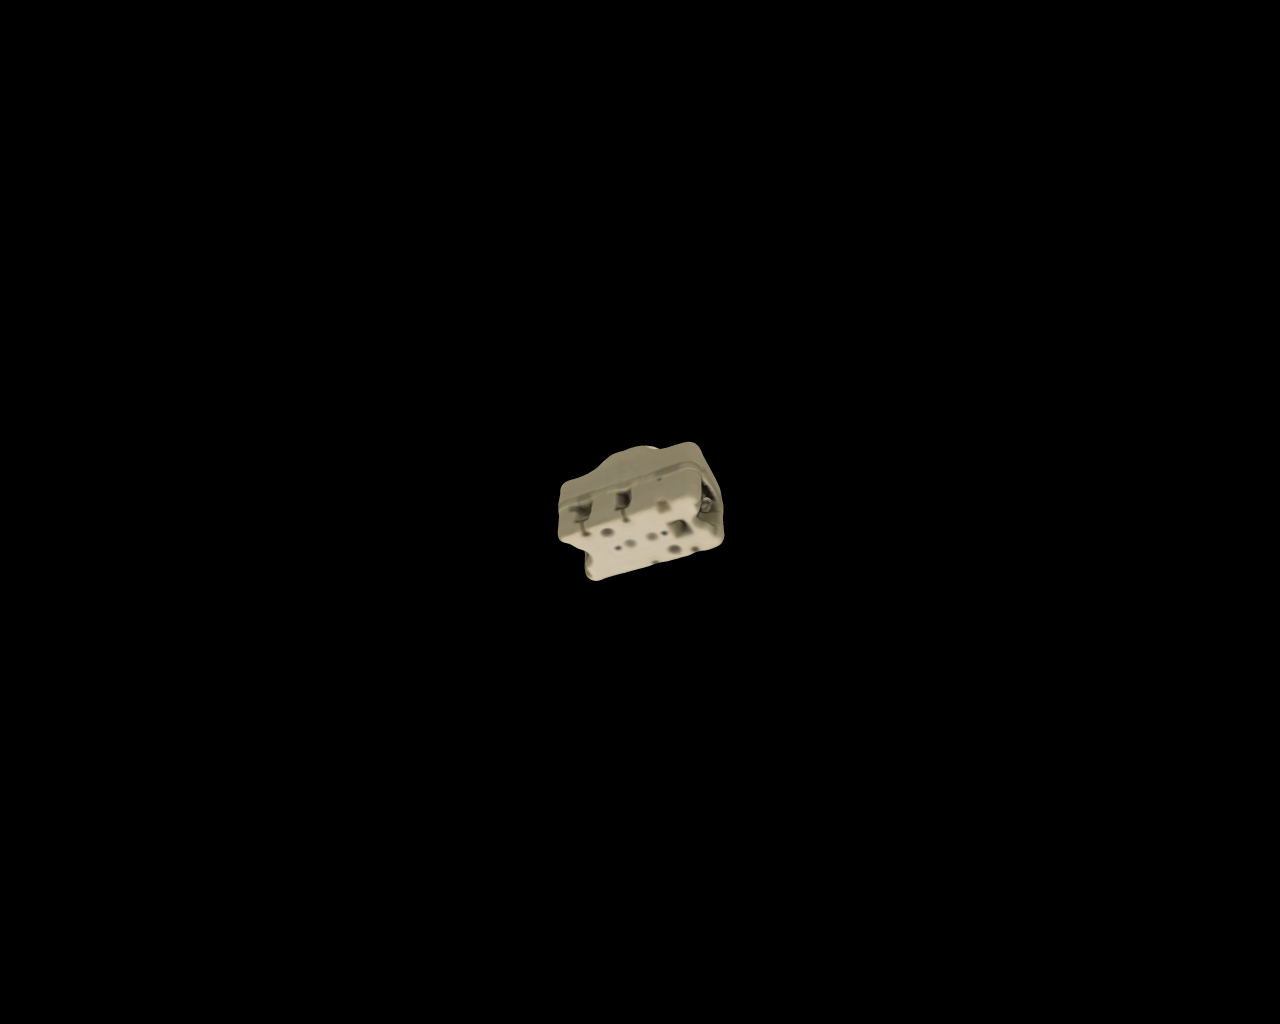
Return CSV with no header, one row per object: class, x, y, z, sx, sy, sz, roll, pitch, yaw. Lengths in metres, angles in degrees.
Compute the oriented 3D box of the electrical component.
electrical component,0.001,-0.003,0.650,0.089,0.056,0.050,-17,-48,16
